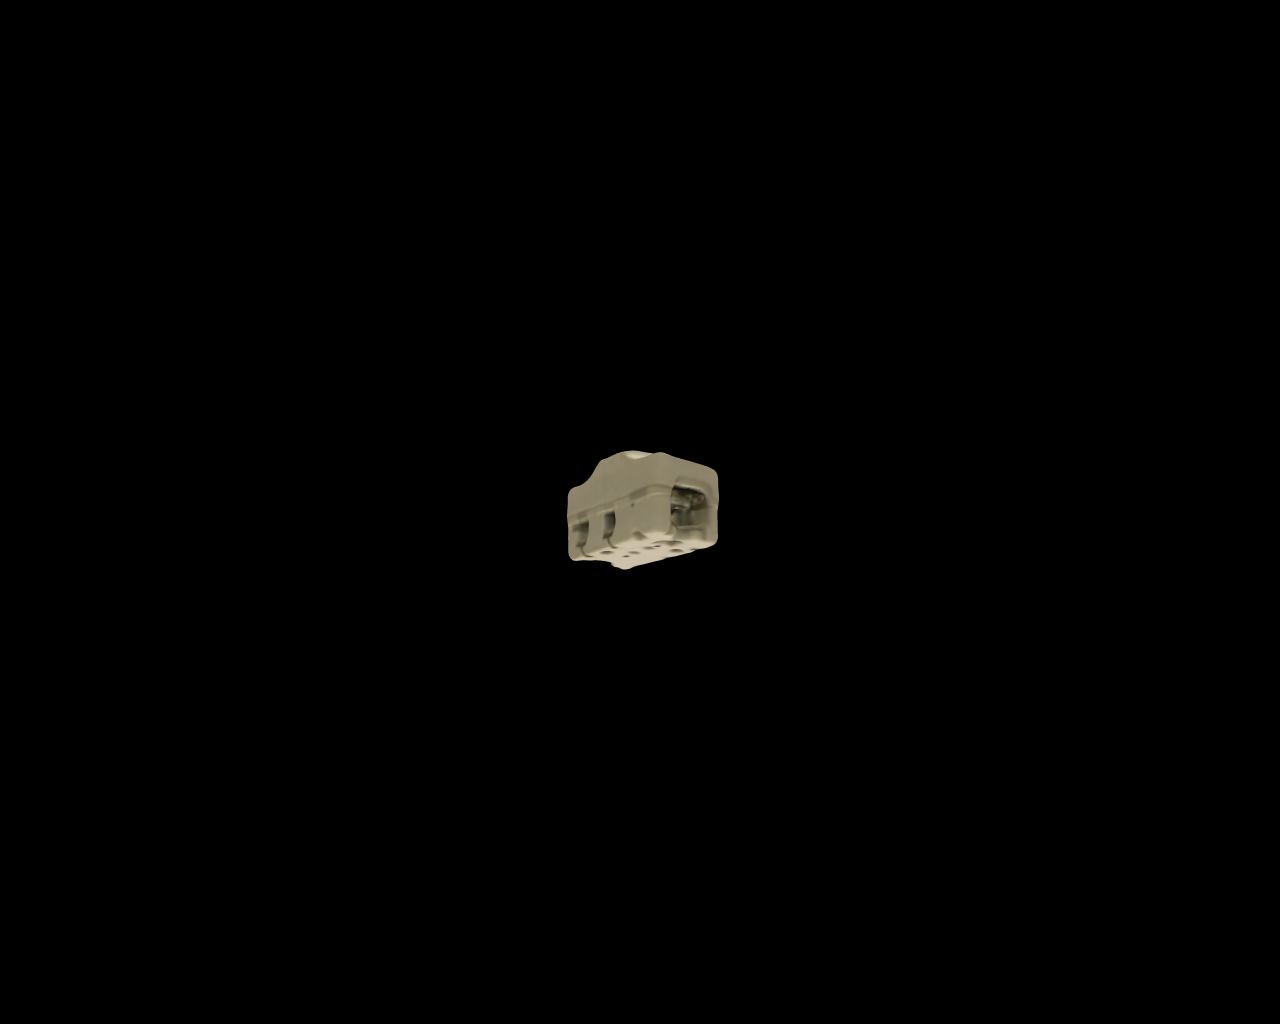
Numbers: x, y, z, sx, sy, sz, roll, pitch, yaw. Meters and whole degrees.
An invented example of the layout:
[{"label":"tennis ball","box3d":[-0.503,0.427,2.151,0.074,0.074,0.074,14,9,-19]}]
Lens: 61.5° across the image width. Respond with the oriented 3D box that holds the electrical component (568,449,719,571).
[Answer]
[{"label":"electrical component","box3d":[0.001,-0.003,0.650,0.050,0.056,0.089,14,-22,-38]}]
